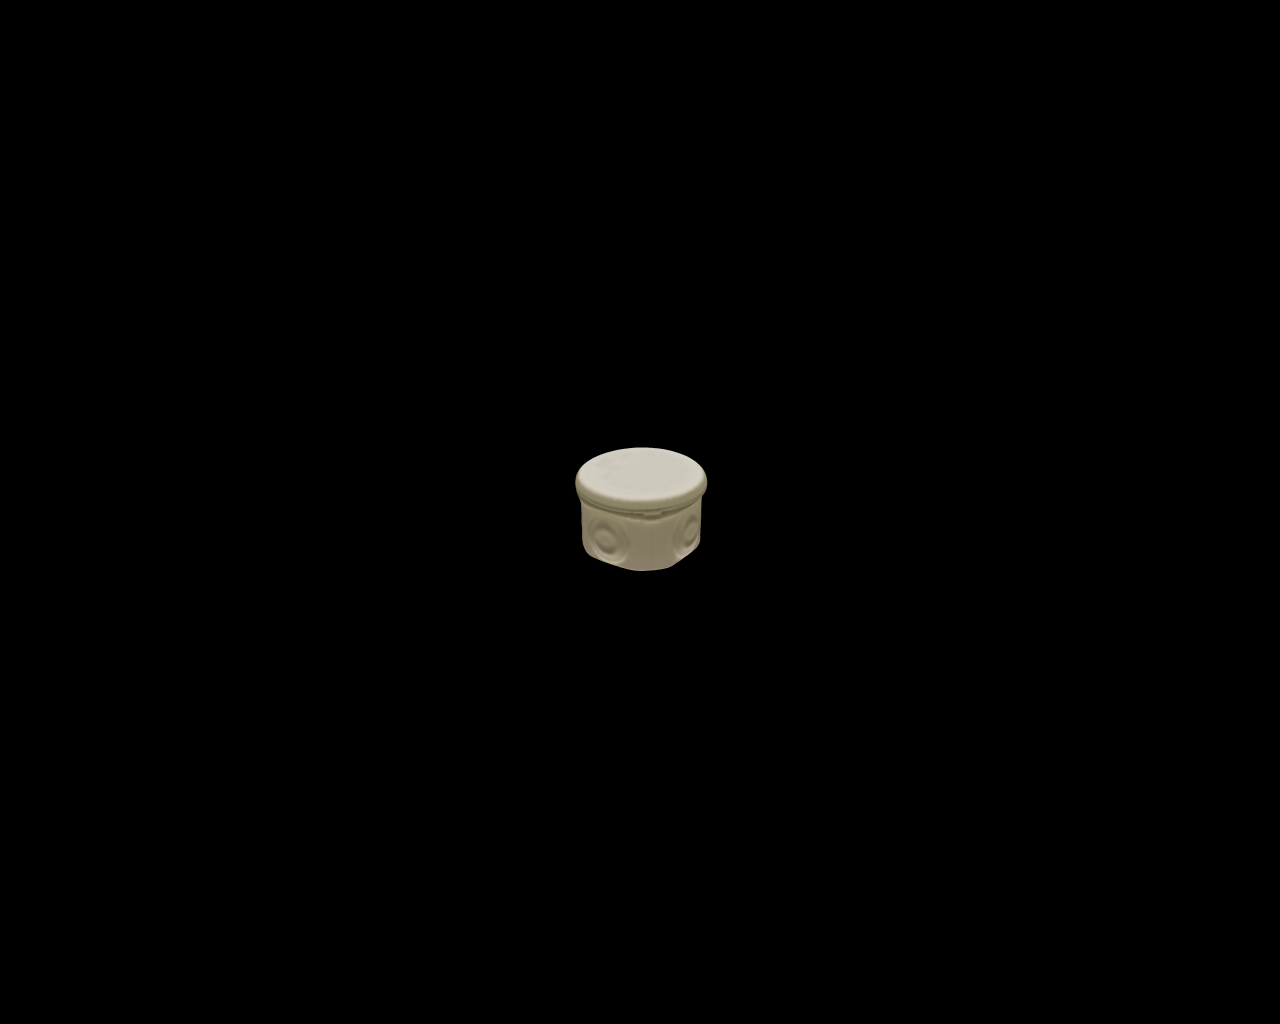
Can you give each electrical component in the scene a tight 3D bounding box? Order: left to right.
[{"bbox_3d":[0.001,-0.003,0.650,0.080,0.050,0.080,0,27,0],"label":"electrical component"}]
